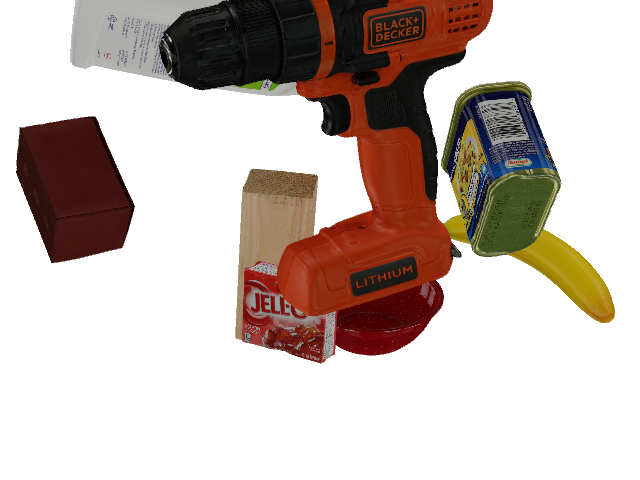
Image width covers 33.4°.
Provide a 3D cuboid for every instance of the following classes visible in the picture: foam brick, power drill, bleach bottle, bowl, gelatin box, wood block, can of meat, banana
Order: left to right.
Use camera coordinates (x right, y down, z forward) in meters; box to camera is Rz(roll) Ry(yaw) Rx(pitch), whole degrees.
[{"bbox_3d":[-0.162,-0.033,0.701,0.051,0.078,0.053,-14,-28,-28],"label":"foam brick"},{"bbox_3d":[-0.068,-0.156,0.856,0.250,0.068,0.103,14,-29,-9],"label":"bleach bottle"},{"bbox_3d":[-0.058,0.021,1.386,0.090,0.206,0.090,6,24,2],"label":"wood block"},{"bbox_3d":[-0.029,0.065,0.971,0.089,0.073,0.030,13,20,27],"label":"gelatin box"},{"bbox_3d":[0.009,-0.053,0.586,0.184,0.188,0.057,-15,33,-19],"label":"power drill"},{"bbox_3d":[0.055,0.080,1.189,0.162,0.055,0.162,0,28,0],"label":"bowl"},{"bbox_3d":[0.130,-0.049,0.771,0.057,0.084,0.102,-6,-34,-9],"label":"can of meat"},{"bbox_3d":[0.197,0.016,1.012,0.198,0.069,0.037,24,-26,27],"label":"banana"}]
